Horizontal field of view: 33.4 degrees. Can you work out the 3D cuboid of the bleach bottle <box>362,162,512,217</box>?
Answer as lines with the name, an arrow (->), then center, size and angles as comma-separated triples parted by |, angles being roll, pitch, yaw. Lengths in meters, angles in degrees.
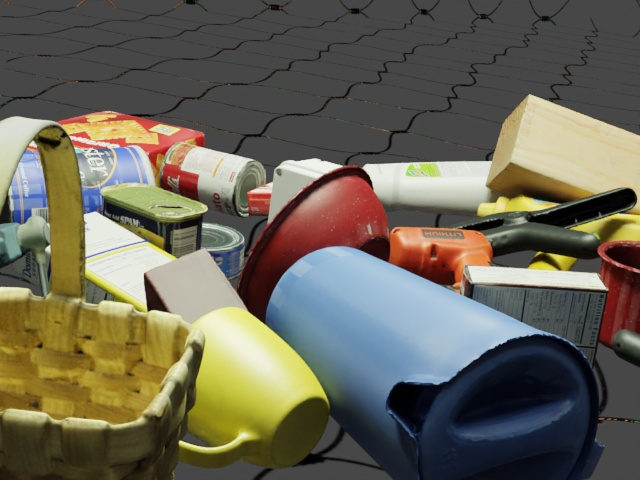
bleach bottle -> 0.146, -0.064, 1.289 | 0.250, 0.068, 0.102 | 2, 18, -3

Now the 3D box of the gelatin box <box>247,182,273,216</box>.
gelatin box -> -0.028, -0.047, 1.195 | 0.073, 0.030, 0.089 | 3, 16, 28

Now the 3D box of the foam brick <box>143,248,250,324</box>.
foam brick -> -0.087, 0.055, 0.774 | 0.053, 0.051, 0.078 | -23, 58, -21

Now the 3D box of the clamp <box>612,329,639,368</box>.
clamp -> 0.311, 0.114, 0.842 | 0.120, 0.039, 0.171 | 1, 19, -10

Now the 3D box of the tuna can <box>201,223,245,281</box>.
tuna can -> -0.115, 0.011, 1.027 | 0.086, 0.034, 0.086 | 5, 18, -2

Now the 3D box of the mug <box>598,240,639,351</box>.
mug -> 0.299, 0.055, 0.945 | 0.117, 0.081, 0.093 | 10, 19, 12

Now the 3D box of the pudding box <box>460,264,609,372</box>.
pudding box -> 0.165, 0.070, 0.849 | 0.113, 0.090, 0.039 | 4, 20, -4

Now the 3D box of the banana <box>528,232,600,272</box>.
banana -> 0.230, 0.033, 1.029 | 0.037, 0.070, 0.197 | 52, 24, -5

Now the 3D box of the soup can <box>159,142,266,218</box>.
soup can -> -0.121, -0.068, 1.208 | 0.102, 0.068, 0.068 | 15, 21, 25

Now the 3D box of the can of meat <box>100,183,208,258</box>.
can of meat -> -0.152, 0.002, 0.962 | 0.102, 0.084, 0.057 | 19, 22, 35

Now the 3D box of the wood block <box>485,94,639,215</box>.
wood block -> 0.305, -0.076, 1.208 | 0.206, 0.090, 0.091 | 20, -18, -4

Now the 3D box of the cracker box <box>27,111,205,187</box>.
cracker box -> -0.259, -0.091, 1.227 | 0.164, 0.072, 0.213 | 14, 21, 25

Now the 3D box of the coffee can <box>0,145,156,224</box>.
coffee can -> -0.240, -0.037, 1.024 | 0.140, 0.103, 0.103 | -5, 21, -29

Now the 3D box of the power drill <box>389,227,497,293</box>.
power drill -> 0.115, 0.046, 0.962 | 0.184, 0.057, 0.188 | 5, 21, -14

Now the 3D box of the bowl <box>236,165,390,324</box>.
bowl -> 0.007, 0.021, 0.870 | 0.055, 0.162, 0.161 | 37, 32, 25

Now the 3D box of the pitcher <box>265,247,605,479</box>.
pitcher -> 0.068, 0.090, 0.724 | 0.144, 0.149, 0.243 | -28, 27, -18

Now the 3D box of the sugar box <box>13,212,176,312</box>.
sugar box -> -0.158, 0.037, 0.879 | 0.176, 0.048, 0.093 | 26, 25, 27

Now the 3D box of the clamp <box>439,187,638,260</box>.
clamp -> 0.205, -0.006, 1.075 | 0.210, 0.036, 0.164 | -9, 14, 25

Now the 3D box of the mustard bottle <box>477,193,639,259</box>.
mustard bottle -> 0.268, -0.014, 1.175 | 0.192, 0.058, 0.096 | 13, 4, 21
